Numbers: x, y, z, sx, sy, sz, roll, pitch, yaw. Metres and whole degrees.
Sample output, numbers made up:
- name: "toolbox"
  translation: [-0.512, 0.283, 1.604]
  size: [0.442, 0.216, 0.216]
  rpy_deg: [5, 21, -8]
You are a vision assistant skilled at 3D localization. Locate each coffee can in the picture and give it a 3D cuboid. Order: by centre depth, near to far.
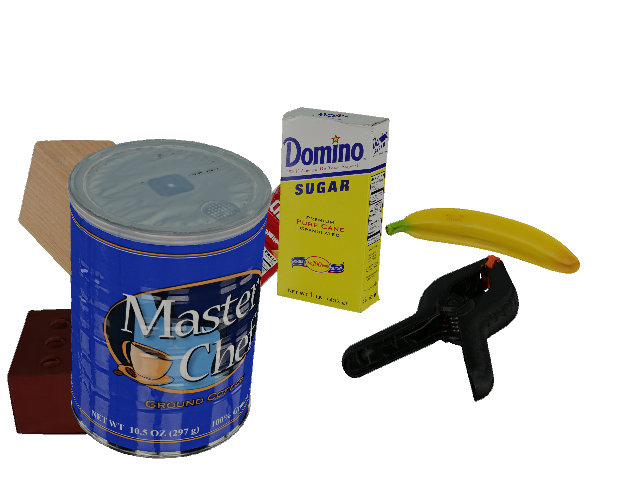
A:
- name: "coffee can"
  translation: [-0.083, 0.030, 0.575]
  size: [0.102, 0.140, 0.103]
  rpy_deg: [5, 30, -3]

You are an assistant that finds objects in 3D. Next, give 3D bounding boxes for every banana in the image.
- name: "banana"
  translation: [0.170, -0.002, 1.102]
  size: [0.198, 0.037, 0.069]
  rpy_deg: [10, 36, 15]

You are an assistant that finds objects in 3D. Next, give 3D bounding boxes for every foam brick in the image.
- name: "foam brick"
  translation: [-0.181, 0.090, 0.740]
  size: [0.053, 0.051, 0.078]
  rpy_deg: [-1, 31, -4]

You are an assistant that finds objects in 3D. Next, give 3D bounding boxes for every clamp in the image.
- name: "clamp"
  translation: [0.110, 0.066, 0.822]
  size: [0.120, 0.039, 0.171]
  rpy_deg: [18, 42, 37]

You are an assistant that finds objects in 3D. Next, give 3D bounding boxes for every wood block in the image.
- name: "wood block"
  translation: [-0.184, -0.007, 0.983]
  size: [0.090, 0.091, 0.206]
  rpy_deg: [-6, 34, -45]

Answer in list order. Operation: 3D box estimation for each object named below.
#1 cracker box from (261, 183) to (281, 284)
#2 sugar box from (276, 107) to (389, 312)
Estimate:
- name: "cracker box"
  translation: [-0.066, 0.002, 1.244]
  size: [0.214, 0.072, 0.164]
  rpy_deg: [-42, 2, 27]
- name: "sugar box"
  translation: [0.010, -0.029, 0.982]
  size: [0.093, 0.176, 0.048]
  rpy_deg: [10, 20, 25]
